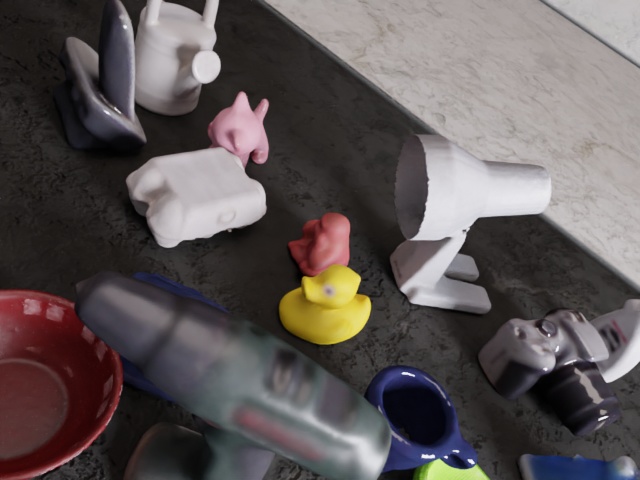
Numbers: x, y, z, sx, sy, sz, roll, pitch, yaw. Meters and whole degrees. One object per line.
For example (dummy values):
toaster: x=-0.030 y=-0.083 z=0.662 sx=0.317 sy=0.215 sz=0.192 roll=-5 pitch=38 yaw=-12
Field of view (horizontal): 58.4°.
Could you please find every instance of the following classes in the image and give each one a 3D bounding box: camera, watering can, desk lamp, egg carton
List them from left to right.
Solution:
watering can: x=-0.184 y=-0.266 z=0.756 sx=0.172 sy=0.194 sz=0.101 roll=40 pitch=42 yaw=11
egg carton: x=-0.139 y=-0.050 z=0.664 sx=0.151 sy=0.069 sz=0.107 roll=-20 pitch=61 yaw=-42
desk lamp: x=0.166 y=-0.021 z=0.706 sx=0.204 sy=0.213 sz=0.118 roll=11 pitch=45 yaw=-21
camera: x=0.291 y=0.159 z=0.688 sx=0.143 sy=0.100 sz=0.136 roll=0 pitch=49 yaw=-30

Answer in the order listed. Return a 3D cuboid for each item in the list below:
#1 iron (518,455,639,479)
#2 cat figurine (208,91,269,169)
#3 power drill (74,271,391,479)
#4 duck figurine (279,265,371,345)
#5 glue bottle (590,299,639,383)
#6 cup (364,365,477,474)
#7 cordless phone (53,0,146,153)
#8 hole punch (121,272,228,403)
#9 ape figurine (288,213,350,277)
iron: x=0.319 y=0.292 z=0.542 sx=0.119 sy=0.141 sz=0.258 roll=-19 pitch=61 yaw=-41
cat figurine: x=-0.101 y=-0.141 z=0.739 sx=0.067 sy=0.117 sz=0.128 roll=33 pitch=41 yaw=3
power drill: x=-0.076 y=0.132 z=0.415 sx=0.230 sy=0.208 sz=0.075 roll=23 pitch=41 yaw=-8
duck figurine: x=0.015 y=0.063 z=0.631 sx=0.105 sy=0.086 sz=0.077 roll=7 pitch=46 yaw=-25
glue bottle: x=0.408 y=0.114 z=0.746 sx=0.037 sy=0.173 sz=0.078 roll=2 pitch=48 yaw=-29
cup: x=0.080 y=0.187 z=0.540 sx=0.117 sy=0.095 sz=0.092 roll=35 pitch=41 yaw=6
cordless phone: x=-0.248 y=-0.209 z=0.668 sx=0.094 sy=0.185 sz=0.147 roll=-11 pitch=56 yaw=-37
hole punch: x=-0.141 y=0.075 z=0.523 sx=0.109 sy=0.091 sz=0.101 roll=25 pitch=41 yaw=-6
ape figurine: x=0.006 y=0.002 z=0.681 sx=0.076 sy=0.092 sz=0.078 roll=28 pitch=41 yaw=-3
